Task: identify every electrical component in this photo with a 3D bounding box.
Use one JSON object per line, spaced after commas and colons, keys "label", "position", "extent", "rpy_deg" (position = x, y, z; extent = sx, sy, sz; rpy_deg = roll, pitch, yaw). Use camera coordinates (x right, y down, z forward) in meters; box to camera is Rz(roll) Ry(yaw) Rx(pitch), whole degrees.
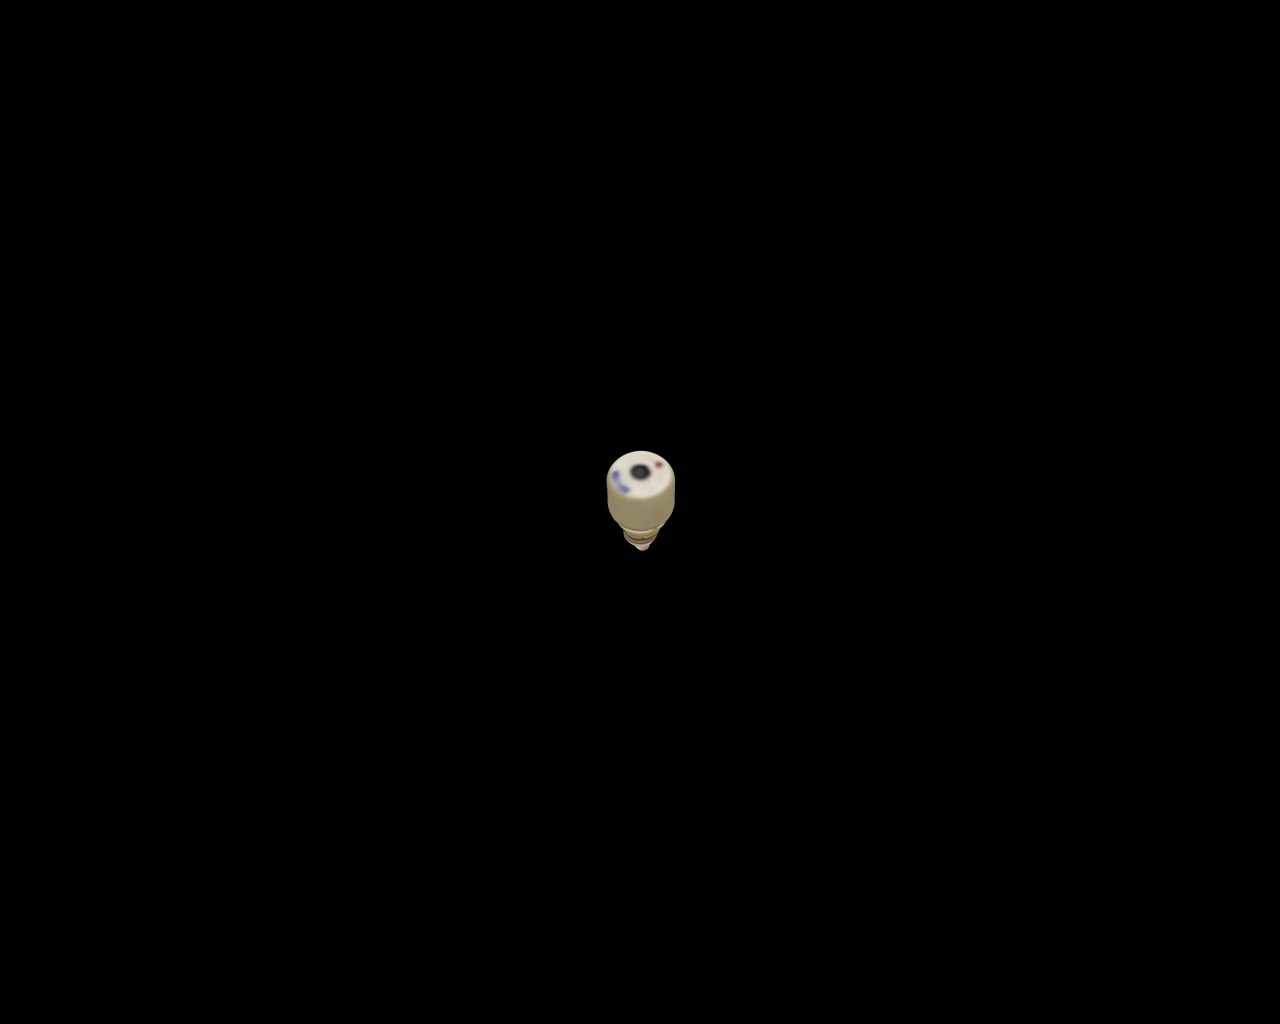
{"label": "electrical component", "position": [0.001, -0.003, 0.650], "extent": [0.040, 0.040, 0.078], "rpy_deg": [0, -38, 0]}
